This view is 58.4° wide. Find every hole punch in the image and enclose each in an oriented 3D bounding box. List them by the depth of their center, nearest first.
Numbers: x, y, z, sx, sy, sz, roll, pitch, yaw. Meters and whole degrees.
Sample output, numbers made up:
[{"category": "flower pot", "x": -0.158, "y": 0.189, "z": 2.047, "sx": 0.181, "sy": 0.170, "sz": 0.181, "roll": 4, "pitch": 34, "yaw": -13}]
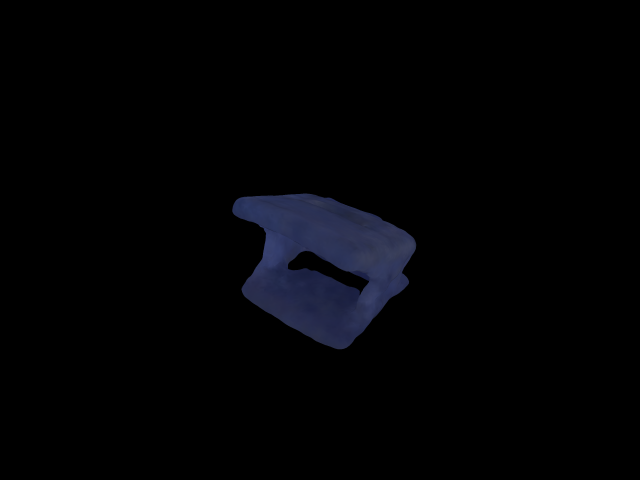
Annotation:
[{"category": "hole punch", "x": 0.004, "y": 0.001, "z": 0.400, "sx": 0.108, "sy": 0.091, "sz": 0.101, "roll": 25, "pitch": 45, "yaw": 28}]
